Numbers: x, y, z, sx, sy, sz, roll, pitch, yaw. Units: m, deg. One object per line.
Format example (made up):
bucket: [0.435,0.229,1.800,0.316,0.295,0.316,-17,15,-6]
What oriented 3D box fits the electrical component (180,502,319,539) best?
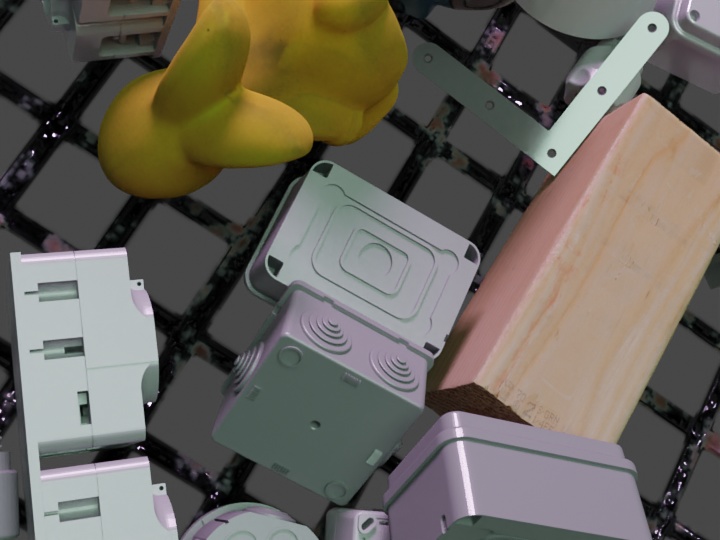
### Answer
electrical component: [-0.057,0.162,0.561,0.080,0.051,0.080,4,78,-18]

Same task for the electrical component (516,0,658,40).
electrical component: [0.150,-0.208,0.686,0.108,0.060,0.108,5,61,-8]

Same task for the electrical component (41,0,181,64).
electrical component: [-0.149,-0.219,0.580,0.060,0.105,0.186,-10,82,-20]

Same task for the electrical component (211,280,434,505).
electrical component: [-0.021,0.068,0.568,0.100,0.099,0.048,29,30,-11]

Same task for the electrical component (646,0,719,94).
electrical component: [0.245,-0.188,0.733,0.078,0.057,0.113,22,73,-13]

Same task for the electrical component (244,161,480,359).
electrical component: [0.000,0.000,0.611,0.113,0.057,0.078,29,71,-11]

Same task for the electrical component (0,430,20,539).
electrical component: [-0.191,0.102,0.534,0.040,0.040,0.078,-2,79,-19]

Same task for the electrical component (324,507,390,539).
electrical component: [0.013,0.177,0.577,0.062,0.061,0.096,8,78,-19]

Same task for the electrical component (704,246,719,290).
electrical component: [0.260,-0.036,0.672,0.079,0.121,0.063,-20,83,-21]

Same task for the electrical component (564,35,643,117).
electrical component: [0.163,-0.129,0.701,0.043,0.043,0.062,40,68,-7]

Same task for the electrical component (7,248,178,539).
electrical component: [-0.131,0.091,0.522,0.060,0.105,0.186,-5,81,-20]

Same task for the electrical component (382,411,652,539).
electrical component: [0.076,0.120,0.531,0.113,0.078,0.057,14,44,-22]
